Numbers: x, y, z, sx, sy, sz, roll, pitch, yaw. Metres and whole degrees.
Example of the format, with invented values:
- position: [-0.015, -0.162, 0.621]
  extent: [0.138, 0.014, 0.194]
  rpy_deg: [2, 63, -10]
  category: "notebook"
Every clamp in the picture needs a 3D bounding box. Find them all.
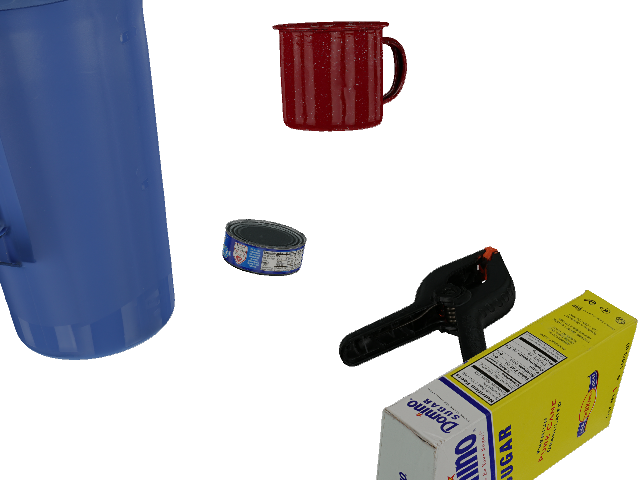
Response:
- position: [0.108, 0.059, 0.827]
  extent: [0.120, 0.039, 0.171]
  rpy_deg: [19, 42, 37]
  category: "clamp"

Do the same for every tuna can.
- position: [-0.060, 0.007, 1.121]
  extent: [0.086, 0.034, 0.086]
  rpy_deg: [9, 18, -3]
  category: "tuna can"

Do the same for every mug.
- position: [0.019, -0.134, 0.864]
  extent: [0.117, 0.081, 0.093]
  rpy_deg: [-10, 16, -31]
  category: "mug"

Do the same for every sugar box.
- position: [0.110, 0.105, 0.626]
  extent: [0.175, 0.093, 0.048]
  rpy_deg: [-27, 44, -35]
  category: "sugar box"

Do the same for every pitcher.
- position: [-0.167, -0.046, 0.664]
  extent: [0.149, 0.243, 0.145]
  rpy_deg: [-11, 27, -10]
  category: "pitcher"
